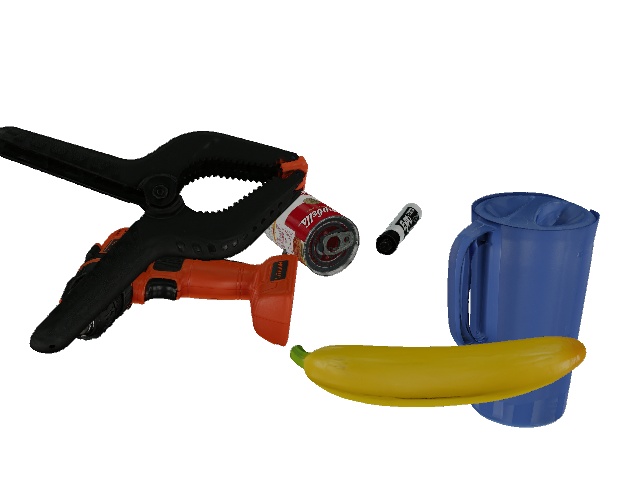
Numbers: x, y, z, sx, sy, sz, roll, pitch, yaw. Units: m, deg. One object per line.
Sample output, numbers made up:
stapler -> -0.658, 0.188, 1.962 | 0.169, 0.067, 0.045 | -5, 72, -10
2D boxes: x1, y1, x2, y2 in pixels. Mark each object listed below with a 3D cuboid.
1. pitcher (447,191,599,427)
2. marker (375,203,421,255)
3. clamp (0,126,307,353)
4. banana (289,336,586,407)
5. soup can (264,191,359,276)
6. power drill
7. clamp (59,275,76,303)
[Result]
pitcher -> 0.214, 0.077, 1.158 | 0.149, 0.243, 0.145 | 5, 19, 11
marker -> 0.071, -0.011, 0.958 | 0.020, 0.020, 0.121 | 0, 16, 17
clamp -> -0.108, -0.014, 0.704 | 0.210, 0.164, 0.036 | -7, -25, -10
banana -> 0.075, 0.080, 0.689 | 0.198, 0.037, 0.069 | 0, 26, 6
soup can -> -0.013, -0.011, 1.157 | 0.068, 0.068, 0.102 | 0, 20, -32
power drill -> -0.116, 0.044, 0.915 | 0.187, 0.057, 0.184 | 9, 21, 0
clamp -> -0.212, 0.038, 1.174 | 0.120, 0.039, 0.171 | -4, 27, 30
